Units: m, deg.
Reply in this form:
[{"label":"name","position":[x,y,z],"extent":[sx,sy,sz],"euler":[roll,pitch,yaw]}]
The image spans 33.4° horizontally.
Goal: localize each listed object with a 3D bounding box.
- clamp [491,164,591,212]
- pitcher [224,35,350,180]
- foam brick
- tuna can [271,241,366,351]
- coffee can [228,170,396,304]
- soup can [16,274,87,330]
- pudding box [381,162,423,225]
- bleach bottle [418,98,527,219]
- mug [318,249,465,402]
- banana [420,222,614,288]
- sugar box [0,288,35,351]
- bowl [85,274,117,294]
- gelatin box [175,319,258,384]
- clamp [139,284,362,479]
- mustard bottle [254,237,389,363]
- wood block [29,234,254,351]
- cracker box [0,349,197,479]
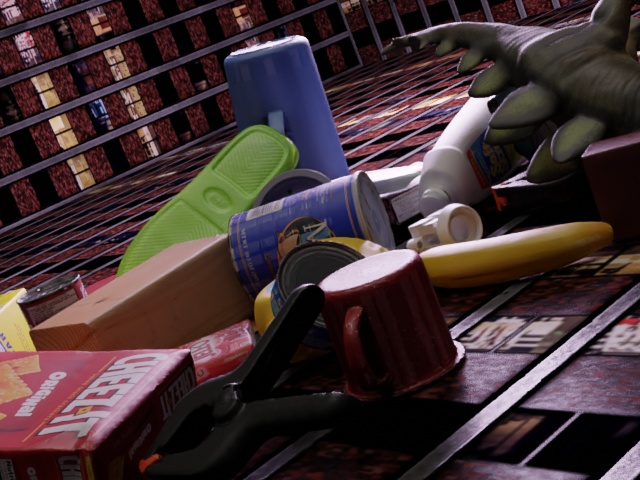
[{"label":"clamp","position":[0.274,-0.069,1.043],"extent":[0.210,0.036,0.164],"euler":[-19,14,7]},{"label":"pitcher","position":[-0.038,-0.121,1.315],"extent":[0.144,0.243,0.149],"euler":[-25,18,-34]},{"label":"foam brick","position":[0.254,-0.045,0.871],"extent":[0.051,0.078,0.052],"euler":[-15,11,28]},{"label":"tuna can","position":[0.005,0.044,0.839],"extent":[0.086,0.086,0.034],"euler":[-30,-24,-34]},{"label":"coffee can","position":[-0.007,0.001,1.061],"extent":[0.140,0.103,0.102],"euler":[-18,12,16]},{"label":"soup can","position":[-0.257,0.094,1.087],"extent":[0.068,0.102,0.068],"euler":[-21,12,4]},{"label":"pudding box","position":[0.107,-0.056,1.274],"extent":[0.113,0.039,0.090],"euler":[-30,17,-23]},{"label":"bleach bottle","position":[0.165,-0.081,1.179],"extent":[0.068,0.102,0.250],"euler":[-5,24,29]},{"label":"mug","position":[0.042,0.062,0.754],"extent":[0.093,0.081,0.117],"euler":[-15,13,28]},{"label":"banana","position":[0.147,0.012,0.900],"extent":[0.198,0.037,0.069],"euler":[-9,19,45]},{"label":"sugar box","position":[-0.339,0.120,1.140],"extent":[0.048,0.093,0.176],"euler":[-21,12,3]},{"label":"bowl","position":[-0.242,0.079,1.249],"extent":[0.162,0.055,0.162],"euler":[-21,12,5]},{"label":"gelatin box","position":[-0.089,0.104,0.927],"extent":[0.073,0.030,0.089],"euler":[-22,11,-1]},{"label":"clamp","position":[-0.046,0.116,0.699],"extent":[0.171,0.039,0.120],"euler":[-45,30,9]},{"label":"mustard bottle","position":[-0.003,0.055,0.915],"extent":[0.096,0.058,0.191],"euler":[4,21,18]},{"label":"wood block","position":[-0.164,0.077,1.032],"extent":[0.091,0.090,0.205],"euler":[-10,16,39]},{"label":"cracker box","position":[-0.217,0.140,0.788],"extent":[0.214,0.072,0.164],"euler":[-3,18,19]}]
